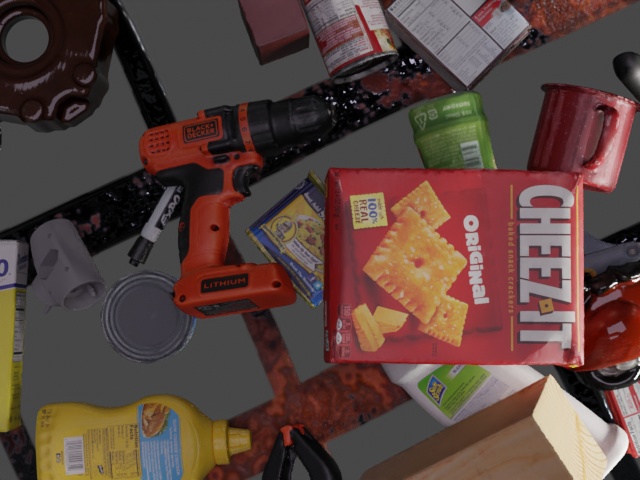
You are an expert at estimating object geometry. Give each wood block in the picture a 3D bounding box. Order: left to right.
[{"bbox_3d":[0.127,0.211,0.908,0.206,0.090,0.090,-34,90,26],"label":"wood block"}]

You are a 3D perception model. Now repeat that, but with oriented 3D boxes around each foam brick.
[{"bbox_3d":[-0.042,-0.200,0.984,0.051,0.078,0.053,-20,87,-2],"label":"foam brick"}]

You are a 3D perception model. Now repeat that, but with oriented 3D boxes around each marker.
[{"bbox_3d":[-0.147,-0.029,1.005,0.020,0.020,0.121,29,88,2],"label":"marker"}]

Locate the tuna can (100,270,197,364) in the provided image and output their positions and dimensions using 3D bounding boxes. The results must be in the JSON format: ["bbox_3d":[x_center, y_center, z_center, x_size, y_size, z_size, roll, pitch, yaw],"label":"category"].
[{"bbox_3d":[-0.158,0.071,0.992,0.086,0.034,0.086,0,87,1],"label":"tuna can"}]

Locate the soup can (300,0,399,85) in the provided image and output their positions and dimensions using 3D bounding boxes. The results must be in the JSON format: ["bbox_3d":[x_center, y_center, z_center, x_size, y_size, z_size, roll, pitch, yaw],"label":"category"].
[{"bbox_3d":[0.024,-0.204,0.988,0.068,0.068,0.102,-21,86,0],"label":"soup can"}]

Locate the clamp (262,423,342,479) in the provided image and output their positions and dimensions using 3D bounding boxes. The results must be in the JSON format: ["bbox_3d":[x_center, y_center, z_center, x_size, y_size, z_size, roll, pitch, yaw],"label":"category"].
[{"bbox_3d":[-0.020,0.257,0.970,0.120,0.039,0.171,-22,73,15],"label":"clamp"}]

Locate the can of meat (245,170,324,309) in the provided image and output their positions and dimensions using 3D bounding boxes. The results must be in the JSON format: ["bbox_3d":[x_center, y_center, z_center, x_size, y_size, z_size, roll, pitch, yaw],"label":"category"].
[{"bbox_3d":[-0.006,0.001,0.983,0.084,0.057,0.102,-41,86,1],"label":"can of meat"}]

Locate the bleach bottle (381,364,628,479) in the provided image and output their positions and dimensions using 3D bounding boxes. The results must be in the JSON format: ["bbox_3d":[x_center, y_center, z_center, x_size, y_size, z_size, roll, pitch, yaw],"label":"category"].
[{"bbox_3d":[0.148,0.134,0.967,0.251,0.068,0.103,40,100,5],"label":"bleach bottle"}]

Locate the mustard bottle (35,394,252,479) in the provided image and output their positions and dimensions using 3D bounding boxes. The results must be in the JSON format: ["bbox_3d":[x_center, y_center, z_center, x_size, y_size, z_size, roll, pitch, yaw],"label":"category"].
[{"bbox_3d":[-0.158,0.190,0.973,0.191,0.058,0.096,-5,81,1],"label":"mustard bottle"}]

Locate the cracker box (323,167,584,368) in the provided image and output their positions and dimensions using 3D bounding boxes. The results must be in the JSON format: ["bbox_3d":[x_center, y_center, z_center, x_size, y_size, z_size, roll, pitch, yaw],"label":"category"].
[{"bbox_3d":[0.110,0.024,0.897,0.213,0.072,0.164,1,86,-1],"label":"cracker box"}]

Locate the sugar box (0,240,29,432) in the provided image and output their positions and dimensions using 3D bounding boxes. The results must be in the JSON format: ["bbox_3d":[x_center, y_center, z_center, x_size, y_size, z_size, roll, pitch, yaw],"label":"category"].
[{"bbox_3d":[-0.323,0.087,0.989,0.093,0.048,0.176,1,88,1],"label":"sugar box"}]

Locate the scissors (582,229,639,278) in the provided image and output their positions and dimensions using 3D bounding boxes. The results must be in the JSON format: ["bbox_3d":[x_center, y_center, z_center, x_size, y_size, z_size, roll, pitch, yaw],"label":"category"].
[{"bbox_3d":[0.274,-0.003,0.997,0.201,0.016,0.096,-29,87,-1],"label":"scissors"}]

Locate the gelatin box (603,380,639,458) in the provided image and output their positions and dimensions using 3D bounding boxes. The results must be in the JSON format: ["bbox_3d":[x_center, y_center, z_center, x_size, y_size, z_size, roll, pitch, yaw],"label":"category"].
[{"bbox_3d":[0.313,0.150,0.981,0.089,0.030,0.073,-20,88,0],"label":"gelatin box"}]

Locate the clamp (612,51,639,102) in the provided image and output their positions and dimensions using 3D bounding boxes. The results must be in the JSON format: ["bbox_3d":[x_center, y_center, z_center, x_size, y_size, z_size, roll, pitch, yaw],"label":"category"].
[{"bbox_3d":[0.333,-0.097,0.958,0.164,0.036,0.210,-23,94,-44],"label":"clamp"}]

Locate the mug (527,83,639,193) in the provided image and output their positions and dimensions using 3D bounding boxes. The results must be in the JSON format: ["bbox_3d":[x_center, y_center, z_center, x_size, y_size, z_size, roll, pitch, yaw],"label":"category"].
[{"bbox_3d":[0.238,-0.090,0.956,0.093,0.117,0.081,14,92,-10],"label":"mug"}]

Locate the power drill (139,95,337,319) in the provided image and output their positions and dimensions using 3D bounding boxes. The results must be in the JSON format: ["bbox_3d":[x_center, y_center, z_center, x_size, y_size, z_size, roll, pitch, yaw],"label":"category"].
[{"bbox_3d":[-0.067,-0.032,0.942,0.184,0.057,0.187,-11,69,14],"label":"power drill"}]

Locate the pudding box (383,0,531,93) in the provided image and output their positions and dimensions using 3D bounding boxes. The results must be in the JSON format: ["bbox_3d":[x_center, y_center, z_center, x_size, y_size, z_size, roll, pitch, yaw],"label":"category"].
[{"bbox_3d":[0.128,-0.205,1.001,0.090,0.039,0.113,-45,85,-1],"label":"pudding box"}]
